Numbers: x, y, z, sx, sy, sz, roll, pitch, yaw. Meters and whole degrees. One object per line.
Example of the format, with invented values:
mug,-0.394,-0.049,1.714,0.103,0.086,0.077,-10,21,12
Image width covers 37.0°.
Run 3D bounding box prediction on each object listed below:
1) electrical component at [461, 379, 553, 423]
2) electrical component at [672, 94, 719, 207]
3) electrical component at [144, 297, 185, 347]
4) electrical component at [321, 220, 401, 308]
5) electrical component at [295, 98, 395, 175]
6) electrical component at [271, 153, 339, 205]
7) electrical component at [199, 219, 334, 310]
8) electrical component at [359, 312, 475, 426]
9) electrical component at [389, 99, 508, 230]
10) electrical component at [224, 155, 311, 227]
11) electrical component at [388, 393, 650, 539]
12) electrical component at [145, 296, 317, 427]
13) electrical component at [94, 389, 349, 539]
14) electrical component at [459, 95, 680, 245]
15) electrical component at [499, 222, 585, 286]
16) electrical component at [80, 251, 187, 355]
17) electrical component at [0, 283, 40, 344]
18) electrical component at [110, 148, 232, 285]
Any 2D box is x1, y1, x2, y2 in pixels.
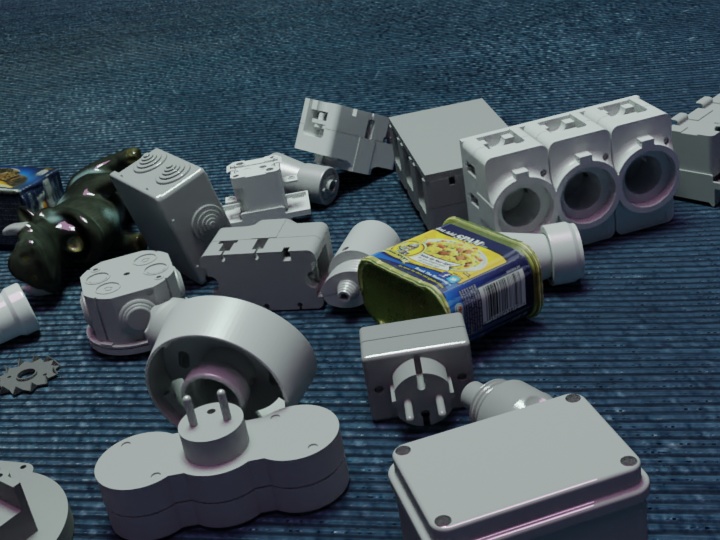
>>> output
electrical component,0.083,0.082,0.611,0.043,0.043,0.062,-24,29,-26
electrical component,0.301,-0.108,0.884,0.079,0.063,0.121,17,38,42
electrical component,-0.118,0.046,0.749,0.043,0.043,0.062,-30,34,-34
electrical component,0.000,0.000,0.798,0.043,0.043,0.081,0,29,19
electrical component,-0.010,-0.121,1.000,0.089,0.055,0.050,6,10,-44
electrical component,-0.052,-0.080,0.976,0.065,0.044,0.044,12,34,28
electrical component,-0.068,-0.004,0.822,0.089,0.050,0.055,-3,28,14
electrical component,0.037,0.068,0.650,0.066,0.047,0.076,-9,27,2
electrical component,0.085,-0.087,0.919,0.089,0.061,0.150,-12,27,-5
electrical component,-0.085,-0.063,0.928,0.081,0.063,0.042,-11,26,-2
electrical component,0.078,0.115,0.534,0.113,0.057,0.078,-15,27,-10
electrical component,-0.079,0.060,0.655,0.099,0.099,0.064,-1,35,18
electrical component,-0.079,0.099,0.599,0.138,0.073,0.052,-10,27,-1
electrical component,0.161,-0.068,0.824,0.150,0.089,0.061,-15,27,-10
electrical component,0.129,-0.009,0.771,0.055,0.045,0.045,-10,27,-1
electrical component,-0.167,0.024,0.799,0.080,0.051,0.080,-8,27,4
electrical component,-0.275,0.037,0.825,0.046,0.040,0.040,-27,31,-18
electrical component,-0.149,-0.046,0.880,0.048,0.099,0.100,-38,36,-21
